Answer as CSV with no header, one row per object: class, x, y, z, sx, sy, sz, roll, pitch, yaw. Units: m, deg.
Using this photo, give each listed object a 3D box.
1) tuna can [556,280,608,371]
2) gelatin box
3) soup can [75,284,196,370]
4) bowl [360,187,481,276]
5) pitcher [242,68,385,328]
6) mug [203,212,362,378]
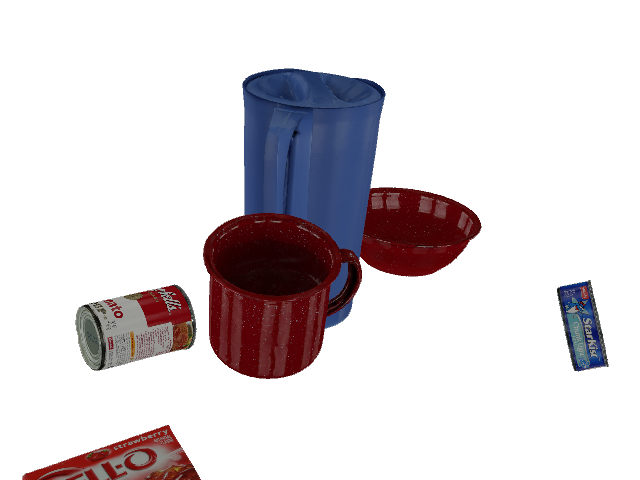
tuna can,0.255,0.084,1.041,0.034,0.086,0.086,-12,-3,13
gelatin box,-0.112,0.144,0.587,0.089,0.030,0.073,-16,28,-20
soup can,-0.186,0.087,1.070,0.102,0.068,0.069,-12,6,-32
bowl,0.093,-0.005,1.176,0.162,0.055,0.162,5,24,-3
pitcher,-0.017,-0.035,1.029,0.149,0.243,0.145,-9,27,-28
mug,-0.025,0.038,0.742,0.117,0.081,0.093,-15,43,-25
